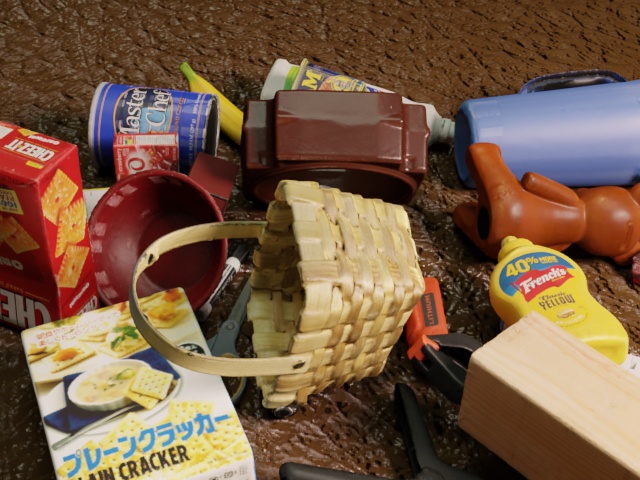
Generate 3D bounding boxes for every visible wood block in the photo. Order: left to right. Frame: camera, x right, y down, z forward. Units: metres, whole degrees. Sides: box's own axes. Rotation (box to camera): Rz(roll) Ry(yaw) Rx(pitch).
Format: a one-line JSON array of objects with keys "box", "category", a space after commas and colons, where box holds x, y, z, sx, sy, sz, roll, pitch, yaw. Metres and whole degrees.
[{"box": [0.222, 0.160, 0.869, 0.090, 0.091, 0.206, -29, 49, -34], "category": "wood block"}]

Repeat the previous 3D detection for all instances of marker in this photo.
[{"box": [-0.105, 0.043, 1.142, 0.020, 0.020, 0.121, 15, 40, 14], "category": "marker"}]

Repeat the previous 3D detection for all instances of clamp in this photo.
[{"box": [0.078, 0.220, 0.919, 0.164, 0.036, 0.210, -24, 47, -31], "category": "clamp"}, {"box": [0.162, 0.141, 0.991, 0.171, 0.039, 0.120, 18, 33, -18], "category": "clamp"}]

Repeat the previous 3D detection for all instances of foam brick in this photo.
[{"box": [-0.125, -0.052, 1.171, 0.051, 0.053, 0.078, 19, 33, -5], "category": "foam brick"}]

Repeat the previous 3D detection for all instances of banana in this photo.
[{"box": [-0.109, -0.148, 1.348, 0.198, 0.069, 0.037, 41, 90, 24], "category": "banana"}]

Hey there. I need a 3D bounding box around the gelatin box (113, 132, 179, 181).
[{"box": [-0.199, -0.081, 1.235, 0.073, 0.089, 0.030, -1, 41, -6], "category": "gelatin box"}]

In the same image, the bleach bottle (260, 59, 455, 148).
[{"box": [0.053, -0.168, 1.388, 0.251, 0.068, 0.102, 11, 42, 7], "category": "bleach bottle"}]

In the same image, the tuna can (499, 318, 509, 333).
[{"box": [0.230, 0.084, 1.105, 0.086, 0.034, 0.086, 2, 38, -2], "category": "tuna can"}]

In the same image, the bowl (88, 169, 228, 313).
[{"box": [-0.162, 0.009, 1.109, 0.162, 0.162, 0.055, 18, 2, 18], "category": "bowl"}]

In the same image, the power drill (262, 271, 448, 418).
[{"box": [0.030, 0.096, 1.054, 0.187, 0.057, 0.184, 1, 46, -5], "category": "power drill"}]

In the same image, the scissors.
[{"box": [-0.111, 0.096, 1.077, 0.096, 0.016, 0.201, 1, 38, -3], "category": "scissors"}]

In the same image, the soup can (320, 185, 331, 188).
[{"box": [-0.007, 0.001, 1.135, 0.068, 0.102, 0.068, 2, 38, -2], "category": "soup can"}]

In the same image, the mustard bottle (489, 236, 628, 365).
[{"box": [0.222, 0.058, 1.058, 0.096, 0.058, 0.192, -15, 38, -5], "category": "mustard bottle"}]

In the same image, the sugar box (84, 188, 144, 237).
[{"box": [-0.228, -0.018, 1.189, 0.176, 0.048, 0.093, -3, 39, -14], "category": "sugar box"}]

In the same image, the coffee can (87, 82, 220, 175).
[{"box": [-0.198, -0.133, 1.289, 0.140, 0.103, 0.102, 6, 38, 3], "category": "coffee can"}]

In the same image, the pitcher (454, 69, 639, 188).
[{"box": [0.291, -0.133, 1.311, 0.242, 0.145, 0.149, -4, 10, -5], "category": "pitcher"}]

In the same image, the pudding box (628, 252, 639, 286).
[{"box": [0.413, 0.028, 1.187, 0.090, 0.039, 0.113, 33, 48, 32], "category": "pudding box"}]

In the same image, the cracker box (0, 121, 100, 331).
[{"box": [-0.309, -0.012, 1.038, 0.164, 0.214, 0.072, 19, 42, 18], "category": "cracker box"}]

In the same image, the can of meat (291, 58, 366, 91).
[{"box": [0.002, -0.161, 1.314, 0.084, 0.057, 0.102, 20, 76, 5], "category": "can of meat"}]
